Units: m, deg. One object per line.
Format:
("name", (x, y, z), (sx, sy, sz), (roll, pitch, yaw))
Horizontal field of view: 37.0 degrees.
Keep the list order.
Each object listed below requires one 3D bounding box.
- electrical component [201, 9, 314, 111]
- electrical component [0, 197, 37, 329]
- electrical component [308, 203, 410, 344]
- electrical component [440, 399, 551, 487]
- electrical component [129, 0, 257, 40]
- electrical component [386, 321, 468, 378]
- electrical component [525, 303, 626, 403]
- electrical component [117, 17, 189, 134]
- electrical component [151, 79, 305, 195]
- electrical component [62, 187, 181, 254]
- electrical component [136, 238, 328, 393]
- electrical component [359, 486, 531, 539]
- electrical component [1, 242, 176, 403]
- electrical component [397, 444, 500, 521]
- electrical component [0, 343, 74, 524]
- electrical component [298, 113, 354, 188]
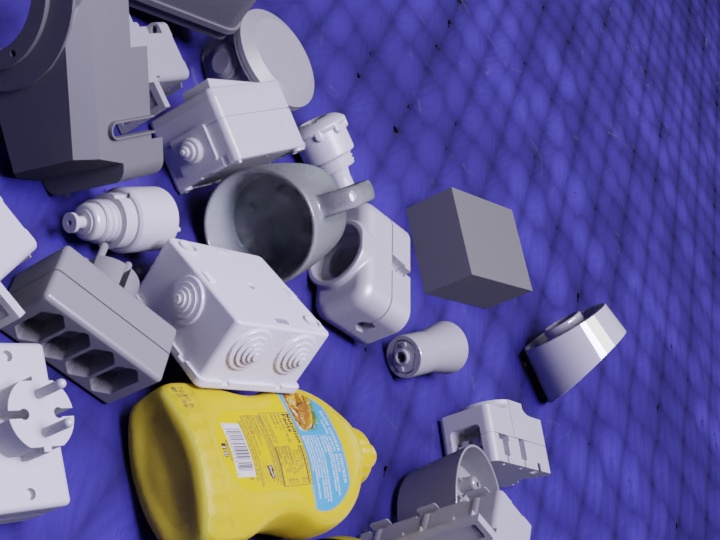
("electrical component", (-0.076, -0.151, 0.813), (0.080, 0.051, 0.080), (33, 44, -40))
("electrical component", (-0.203, -0.008, 0.546), (0.081, 0.042, 0.063), (56, 32, -16))
("electrical component", (0.000, 0.000, 0.822), (0.059, 0.054, 0.095), (36, 43, -39))
("electrical component", (0.112, 0.143, 0.895), (0.089, 0.050, 0.055), (23, 52, -47))
("electrical component", (-0.128, -0.219, 0.749), (0.113, 0.057, 0.078), (16, 55, -30))
("electrical component", (0.052, 0.066, 0.868), (0.065, 0.044, 0.044), (-6, 75, -52))
("electrical component", (0.210, 0.077, 1.040), (0.064, 0.099, 0.099), (59, 32, 1))
("electrical component", (-0.150, -0.136, 0.706), (0.064, 0.042, 0.081), (-25, 92, -59))
("electrical component", (-0.096, -0.095, 0.739), (0.096, 0.062, 0.061), (-23, 90, -57))
("electrical component", (-0.144, -0.030, 0.645), (0.078, 0.040, 0.040), (-8, 76, -57))
("electrical component", (-0.079, 0.028, 0.660), (0.100, 0.048, 0.099), (12, 27, -52))
("electrical component", (0.050, 0.193, 0.706), (0.078, 0.121, 0.063), (51, 32, -22))
("electrical component", (-0.147, 0.018, 0.604), (0.083, 0.047, 0.075), (43, 39, -31))
("electrical component", (0.074, 0.185, 0.799), (0.099, 0.064, 0.099), (33, 44, -40))
("electrical component", (-0.164, 0.074, 0.516), (0.047, 0.076, 0.083), (6, 64, -54))
("electrical component", (-0.024, -0.091, 0.857), (0.062, 0.048, 0.048), (65, 32, -14))
